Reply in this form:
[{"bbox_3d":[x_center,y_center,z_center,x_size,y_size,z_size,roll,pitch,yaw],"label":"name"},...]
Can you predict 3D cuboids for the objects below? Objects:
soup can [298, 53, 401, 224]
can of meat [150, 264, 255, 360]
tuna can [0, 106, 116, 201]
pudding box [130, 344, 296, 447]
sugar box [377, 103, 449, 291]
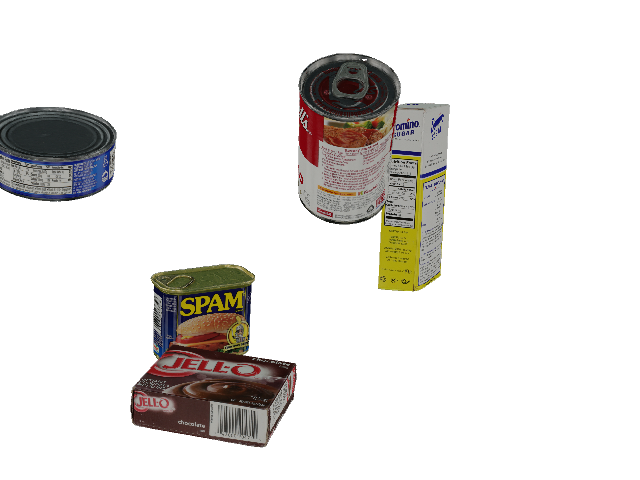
[{"bbox_3d":[0.018,-0.069,0.742,0.068,0.068,0.102,0,-42,-2],"label":"soup can"},{"bbox_3d":[-0.119,0.076,1.077,0.101,0.084,0.058,-7,20,-29],"label":"can of meat"},{"bbox_3d":[-0.184,-0.060,0.733,0.086,0.034,0.086,6,29,-3],"label":"tuna can"},{"bbox_3d":[-0.084,0.123,0.858,0.113,0.039,0.090,9,20,10],"label":"pudding box"},{"bbox_3d":[0.091,-0.044,1.041,0.048,0.176,0.093,4,10,21],"label":"sugar box"}]
